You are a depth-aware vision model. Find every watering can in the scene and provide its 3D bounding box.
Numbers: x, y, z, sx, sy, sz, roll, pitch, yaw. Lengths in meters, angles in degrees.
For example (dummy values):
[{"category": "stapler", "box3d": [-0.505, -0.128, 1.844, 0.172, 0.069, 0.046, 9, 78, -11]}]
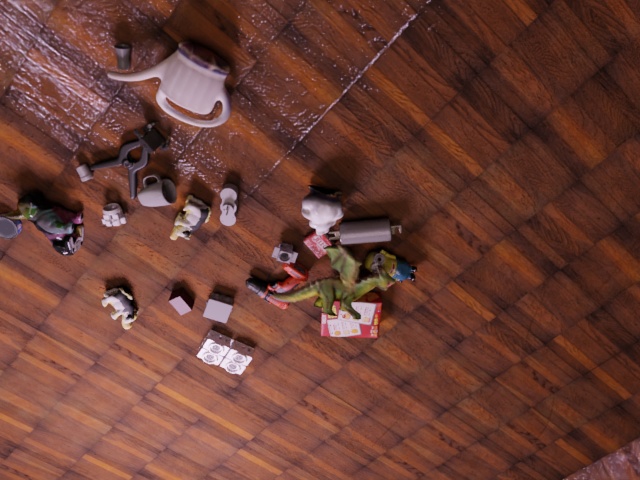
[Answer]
[{"category": "watering can", "box3d": [-0.399, -0.455, 1.442, 0.346, 0.106, 0.221, 25, 116, -16]}]

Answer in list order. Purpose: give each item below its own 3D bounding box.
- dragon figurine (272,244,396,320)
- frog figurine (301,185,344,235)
[{"category": "dragon figurine", "box3d": [0.046, 0.131, 1.735, 0.411, 0.123, 0.241, 10, 99, 8]}, {"category": "frog figurine", "box3d": [0.005, -0.083, 1.650, 0.137, 0.124, 0.157, 3, 110, -23]}]
